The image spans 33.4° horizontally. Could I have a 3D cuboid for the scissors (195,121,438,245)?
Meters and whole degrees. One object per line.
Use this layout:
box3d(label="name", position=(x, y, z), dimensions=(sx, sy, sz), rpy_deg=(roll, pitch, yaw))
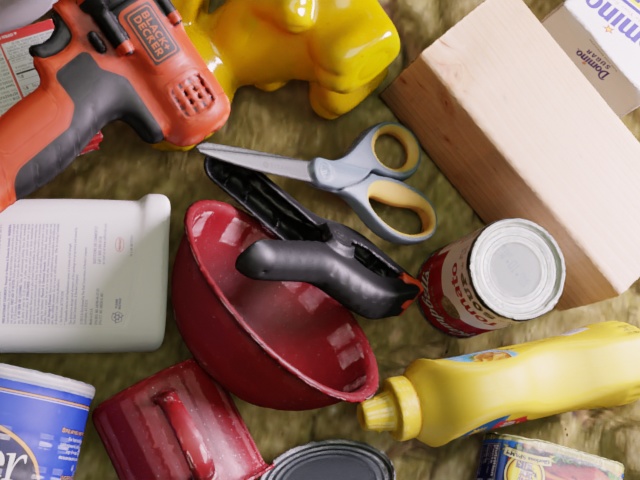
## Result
box3d(label="scissors", position=(0.007, -0.058, 0.707), dimensions=(0.201, 0.016, 0.096), rpy_deg=(26, 59, -34))

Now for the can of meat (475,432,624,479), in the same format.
box3d(label="can of meat", position=(0.151, 0.183, 0.721), dimensions=(0.102, 0.057, 0.084), rpy_deg=(18, 73, -12))

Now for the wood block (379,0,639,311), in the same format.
box3d(label="wood block", position=(0.149, -0.060, 0.747), dimensions=(0.090, 0.090, 0.206), rpy_deg=(-41, 92, -18))

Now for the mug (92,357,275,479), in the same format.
box3d(label="mug", position=(-0.084, 0.120, 0.638), dimensions=(0.093, 0.117, 0.081), rpy_deg=(-26, 83, -14))

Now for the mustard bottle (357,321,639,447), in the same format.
box3d(label="mustard bottle", position=(0.116, 0.098, 0.704), dimensions=(0.191, 0.096, 0.058), rpy_deg=(-9, 83, -17))

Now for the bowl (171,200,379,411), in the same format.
box3d(label="bowl", position=(-0.039, 0.051, 0.662), dimensions=(0.162, 0.162, 0.055), rpy_deg=(45, 107, -4))

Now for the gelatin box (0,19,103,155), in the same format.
box3d(label="gelatin box", position=(-0.191, -0.089, 0.689), dimensions=(0.073, 0.030, 0.089), rpy_deg=(-22, 87, -19))

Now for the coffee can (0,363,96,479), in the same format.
box3d(label="coffee can", position=(-0.194, 0.143, 0.608), dimensions=(0.102, 0.103, 0.140), rpy_deg=(13, 77, -13))

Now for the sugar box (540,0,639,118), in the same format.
box3d(label="sugar box", position=(0.246, -0.176, 0.800), dimensions=(0.093, 0.048, 0.176), rpy_deg=(47, 58, -2))

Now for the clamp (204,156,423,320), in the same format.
box3d(label="clamp", position=(-0.005, 0.001, 0.696), dimensions=(0.171, 0.039, 0.120), rpy_deg=(26, 31, -42))

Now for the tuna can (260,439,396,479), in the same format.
box3d(label="tuna can", position=(0.006, 0.163, 0.667), dimensions=(0.086, 0.086, 0.034), rpy_deg=(-16, 115, -18))

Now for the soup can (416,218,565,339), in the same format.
box3d(label="soup can", position=(0.112, 0.027, 0.712), dimensions=(0.068, 0.102, 0.068), rpy_deg=(3, 79, -13))

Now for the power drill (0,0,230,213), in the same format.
box3d(label="power drill", position=(-0.169, -0.101, 0.610), dimensions=(0.187, 0.057, 0.184), rpy_deg=(-36, 96, -14))

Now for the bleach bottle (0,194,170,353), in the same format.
box3d(label="bleach bottle", position=(-0.220, 0.016, 0.646), dimensions=(0.250, 0.068, 0.102), rpy_deg=(3, 78, -13))
